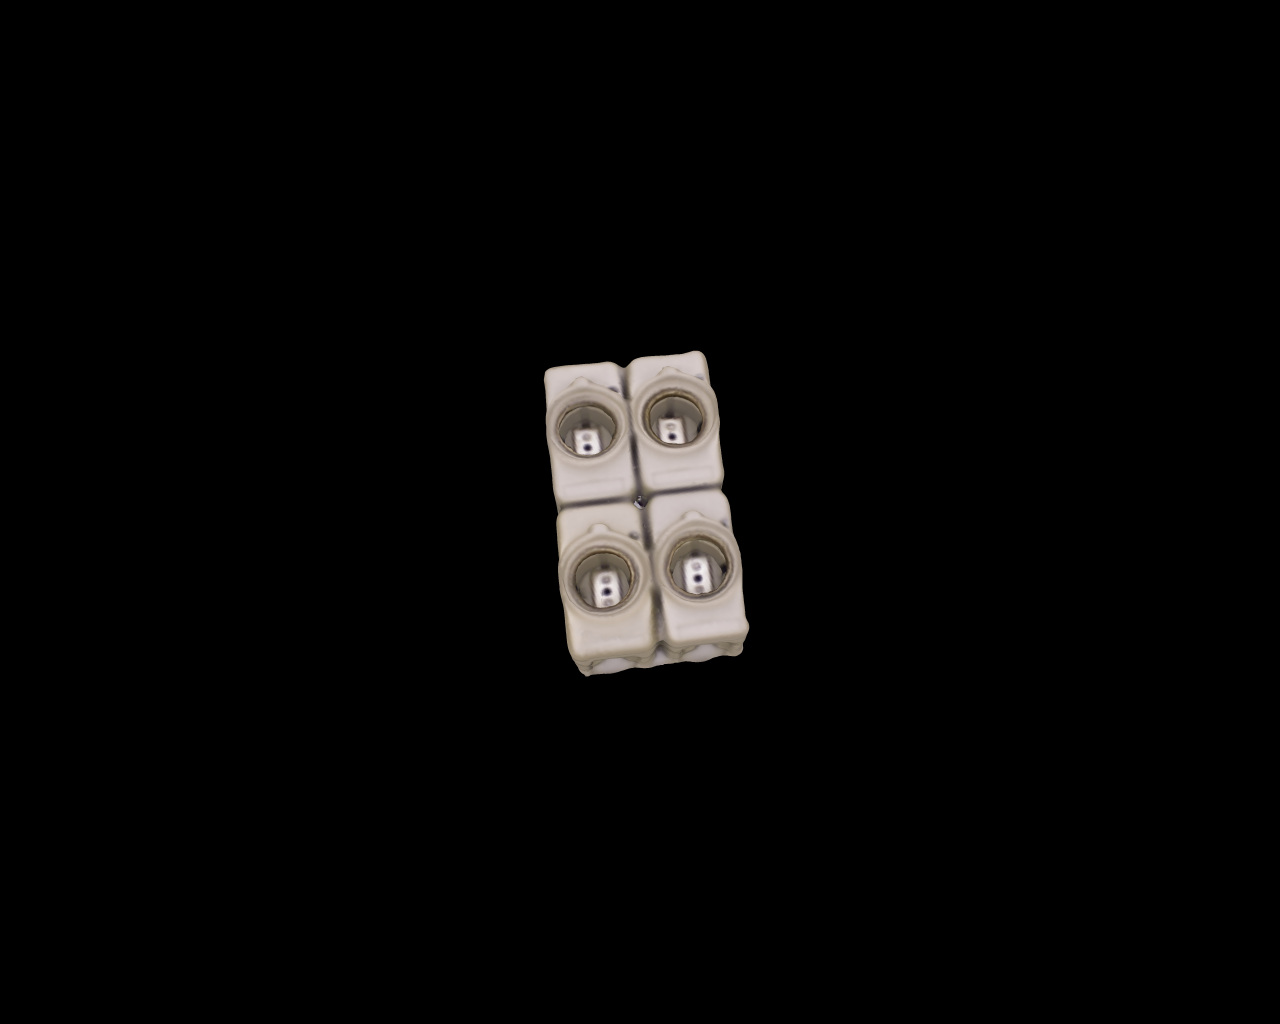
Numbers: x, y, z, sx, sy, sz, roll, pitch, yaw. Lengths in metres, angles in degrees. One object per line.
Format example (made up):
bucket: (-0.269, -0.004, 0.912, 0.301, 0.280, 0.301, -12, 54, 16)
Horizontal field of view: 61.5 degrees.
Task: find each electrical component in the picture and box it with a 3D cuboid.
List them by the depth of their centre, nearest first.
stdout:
electrical component: (0.001, -0.003, 0.650, 0.105, 0.186, 0.060, -7, -20, -2)
